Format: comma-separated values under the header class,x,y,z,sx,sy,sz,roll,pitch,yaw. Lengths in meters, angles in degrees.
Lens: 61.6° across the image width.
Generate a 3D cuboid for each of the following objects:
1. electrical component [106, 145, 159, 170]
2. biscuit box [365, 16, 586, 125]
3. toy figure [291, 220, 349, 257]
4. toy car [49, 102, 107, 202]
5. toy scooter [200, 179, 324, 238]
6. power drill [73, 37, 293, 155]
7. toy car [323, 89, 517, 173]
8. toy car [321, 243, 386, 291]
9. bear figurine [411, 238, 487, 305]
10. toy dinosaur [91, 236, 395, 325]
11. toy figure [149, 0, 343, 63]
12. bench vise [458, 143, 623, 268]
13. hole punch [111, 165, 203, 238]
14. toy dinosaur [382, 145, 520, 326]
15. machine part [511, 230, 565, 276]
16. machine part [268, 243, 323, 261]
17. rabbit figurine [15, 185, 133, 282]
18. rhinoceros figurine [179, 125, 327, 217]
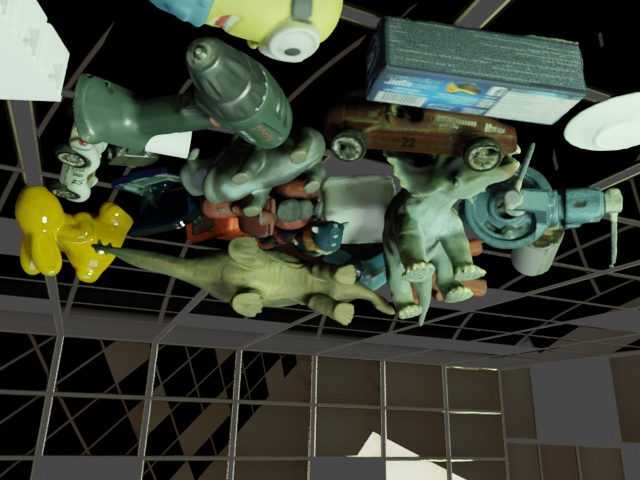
class,x,y,z,sx,sy,sz,roll,pitch,yaw
electrical component,-0.253,-0.114,0.718,0.063,0.021,0.094,-3,172,-37
biscuit box,0.146,-0.161,0.518,0.203,0.063,0.059,5,161,-10
toy figure,-0.001,-0.004,0.815,0.064,0.057,0.154,-35,-170,-15
toy car,-0.305,-0.108,0.685,0.056,0.073,0.202,15,157,-25
toy scooter,-0.066,-0.045,0.748,0.184,0.075,0.135,-5,-165,-30
power drill,-0.138,-0.139,0.536,0.207,0.086,0.232,-7,177,18
toy car,0.104,-0.120,0.566,0.202,0.089,0.053,6,135,11
toy car,0.068,0.044,0.958,0.162,0.109,0.102,24,135,43
bear figurine,0.245,0.075,1.109,0.132,0.120,0.195,-1,163,-4
toy dinosaur,-0.108,0.055,0.811,0.471,0.105,0.198,15,174,-14
toy figure,-0.068,-0.198,0.401,0.180,0.082,0.089,19,113,-21
bench vise,0.294,-0.045,0.730,0.224,0.128,0.240,11,-178,23
hole punch,-0.226,-0.069,0.793,0.142,0.092,0.116,-13,-163,25
toy dinosaur,0.140,-0.009,0.752,0.131,0.192,0.404,-5,158,-5
machine part,0.386,0.007,0.963,0.079,0.079,0.243,-4,160,16
machine part,0.004,0.058,1.123,0.202,0.087,0.200,-9,159,32
rabbit figurine,-0.431,-0.013,0.893,0.122,0.162,0.173,1,147,41
rhinoceros figurine,-0.085,-0.094,0.673,0.190,0.112,0.073,-16,140,10
